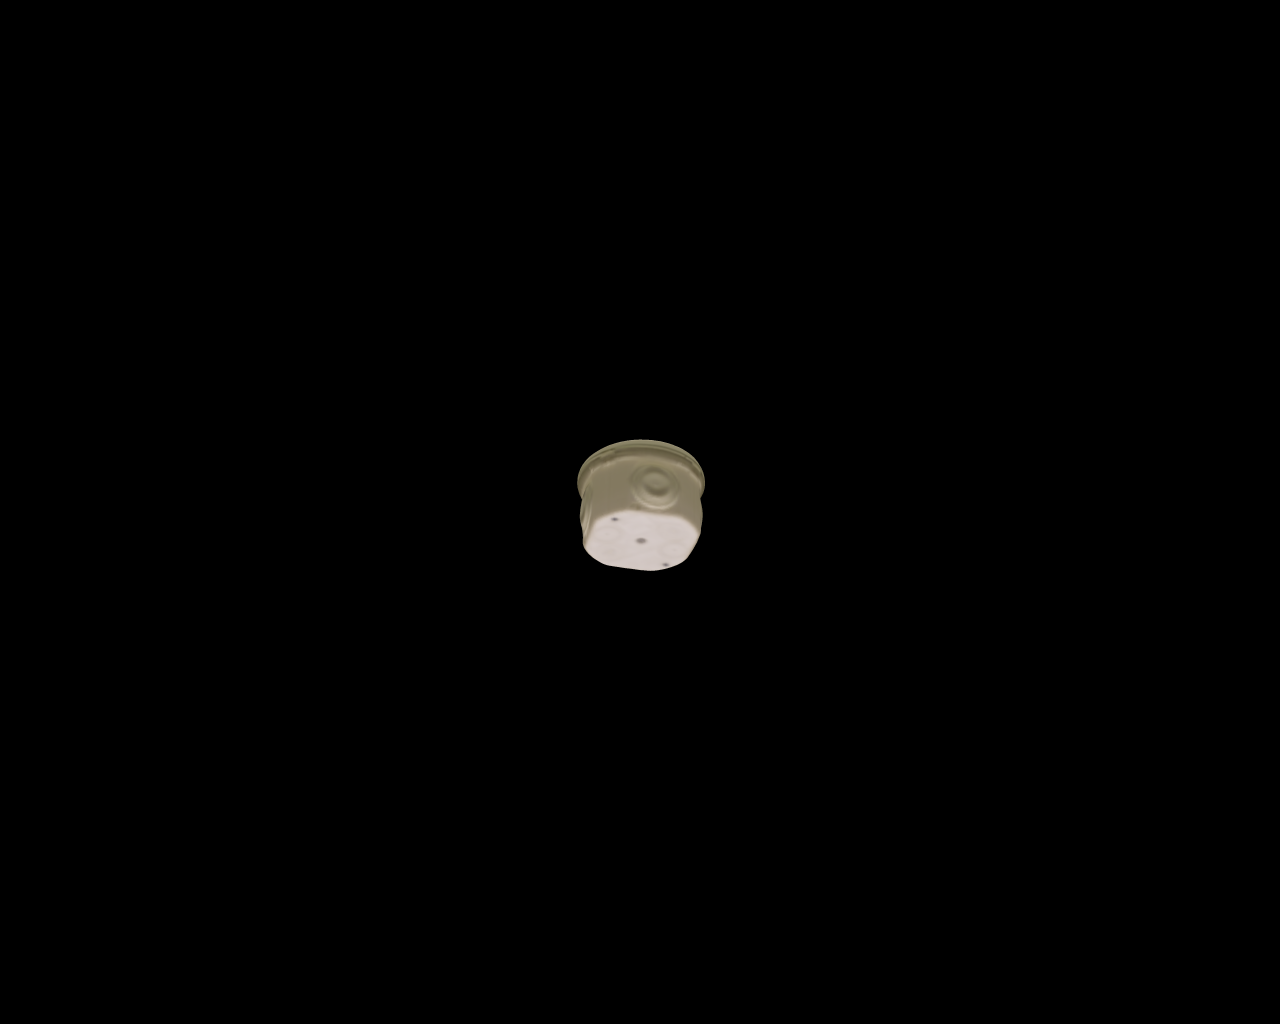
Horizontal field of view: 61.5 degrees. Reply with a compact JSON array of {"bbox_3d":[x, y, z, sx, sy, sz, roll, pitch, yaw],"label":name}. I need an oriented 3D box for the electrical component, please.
[{"bbox_3d":[0.001,-0.003,0.650,0.080,0.051,0.080,0,-35,0],"label":"electrical component"}]
